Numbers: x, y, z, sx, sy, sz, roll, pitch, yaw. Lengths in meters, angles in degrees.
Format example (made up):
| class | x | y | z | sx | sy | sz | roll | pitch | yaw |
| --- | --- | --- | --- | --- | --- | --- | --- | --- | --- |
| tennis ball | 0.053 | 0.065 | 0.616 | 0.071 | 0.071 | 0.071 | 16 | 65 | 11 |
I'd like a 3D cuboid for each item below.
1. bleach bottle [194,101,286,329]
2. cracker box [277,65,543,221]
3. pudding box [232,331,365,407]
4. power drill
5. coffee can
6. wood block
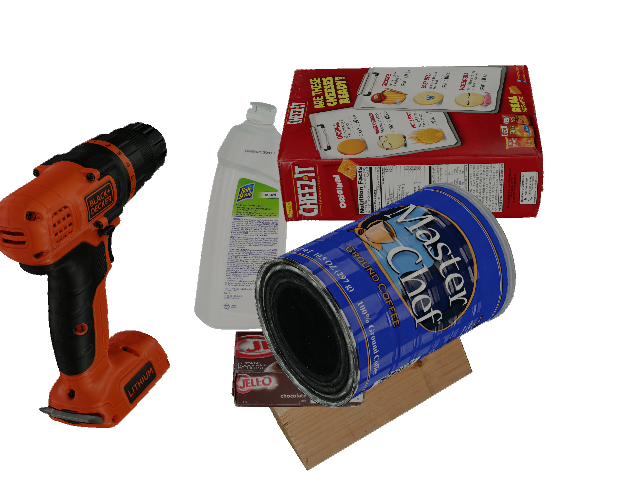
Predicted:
| class | x | y | z | sx | sy | sz | roll | pitch | yaw |
| --- | --- | --- | --- | --- | --- | --- | --- | --- | --- |
| bleach bottle | -0.076 | -0.028 | 1.188 | 0.102 | 0.251 | 0.068 | 0 | 19 | -32 |
| cracker box | 0.078 | -0.086 | 0.926 | 0.214 | 0.072 | 0.164 | -1 | 35 | 6 |
| pudding box | -0.020 | 0.111 | 0.936 | 0.113 | 0.039 | 0.090 | 2 | 18 | -4 |
| power drill | -0.154 | 0.022 | 0.759 | 0.057 | 0.188 | 0.184 | 4 | 25 | 22 |
| coffee can | 0.043 | 0.033 | 0.700 | 0.140 | 0.103 | 0.103 | -25 | 14 | -31 |
| wood block | 0.044 | 0.141 | 1.139 | 0.206 | 0.091 | 0.090 | -29 | 30 | -9 |
